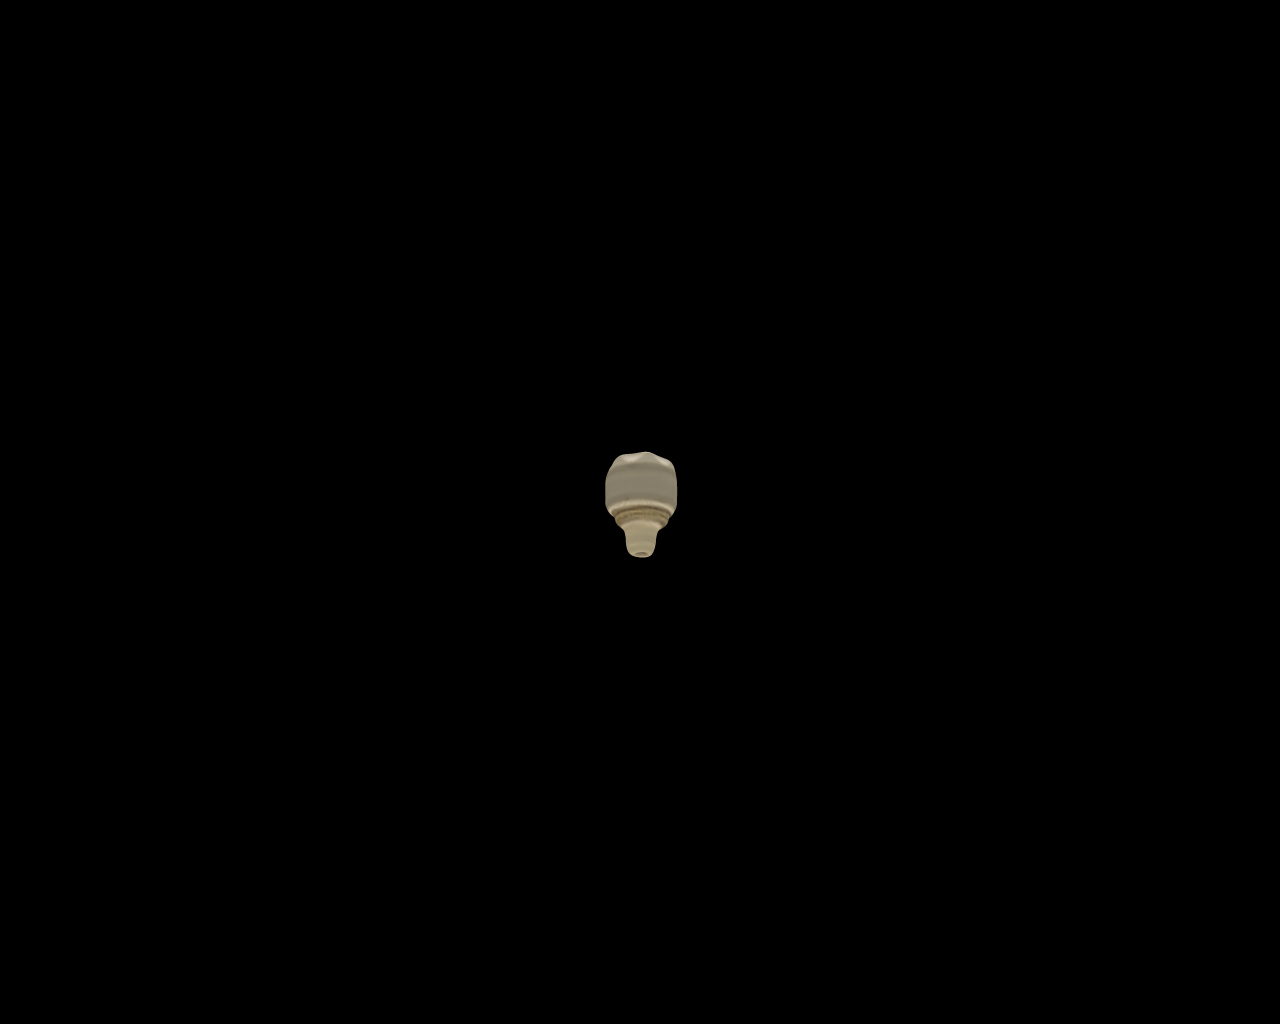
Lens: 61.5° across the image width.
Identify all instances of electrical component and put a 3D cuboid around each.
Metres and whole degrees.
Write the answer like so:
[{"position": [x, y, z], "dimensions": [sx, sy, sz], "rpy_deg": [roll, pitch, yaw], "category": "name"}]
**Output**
[{"position": [0.001, -0.003, 0.650], "dimensions": [0.043, 0.062, 0.043], "rpy_deg": [0, -20, 0], "category": "electrical component"}]
